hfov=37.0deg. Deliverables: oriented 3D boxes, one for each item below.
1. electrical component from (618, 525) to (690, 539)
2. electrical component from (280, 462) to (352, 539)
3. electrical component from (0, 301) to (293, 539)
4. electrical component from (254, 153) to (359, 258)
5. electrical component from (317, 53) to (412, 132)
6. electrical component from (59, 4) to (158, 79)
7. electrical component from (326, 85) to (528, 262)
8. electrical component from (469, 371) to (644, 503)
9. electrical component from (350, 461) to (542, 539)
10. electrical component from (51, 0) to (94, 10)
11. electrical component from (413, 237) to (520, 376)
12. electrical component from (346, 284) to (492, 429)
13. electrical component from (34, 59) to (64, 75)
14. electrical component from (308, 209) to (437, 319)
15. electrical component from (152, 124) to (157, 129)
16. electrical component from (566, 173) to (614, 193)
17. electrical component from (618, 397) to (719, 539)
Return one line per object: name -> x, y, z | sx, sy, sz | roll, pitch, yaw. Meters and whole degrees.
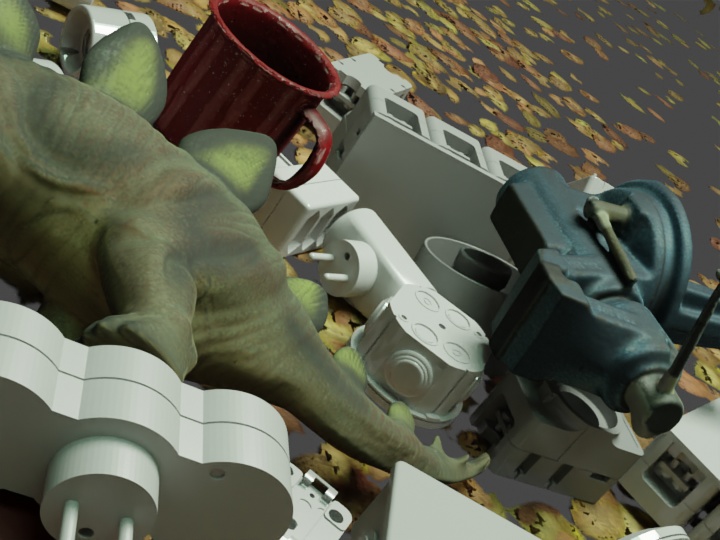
electrical component -> 0.141, 0.169, 0.546 | 0.080, 0.080, 0.051 | 7, 43, -43
electrical component -> -0.039, 0.116, 0.439 | 0.042, 0.063, 0.081 | 39, 27, 5
electrical component -> -0.085, 0.067, 0.357 | 0.138, 0.052, 0.073 | 25, 29, -23
electrical component -> -0.054, -0.053, 0.715 | 0.077, 0.047, 0.066 | 45, 27, 16
electrical component -> -0.003, -0.142, 0.910 | 0.050, 0.055, 0.089 | 39, 27, 8
electrical component -> -0.172, -0.151, 0.732 | 0.047, 0.055, 0.055 | 3, 41, -41
electrical component -> 0.049, -0.060, 0.800 | 0.150, 0.089, 0.061 | 26, 28, -19
electrical component -> 0.124, 0.099, 0.665 | 0.089, 0.055, 0.050 | 21, 30, -27
electrical component -> 0.038, 0.149, 0.492 | 0.100, 0.048, 0.099 | 31, 27, -10
electrical component -> -0.229, -0.217, 0.787 | 0.065, 0.044, 0.044 | 10, 36, -33
electrical component -> 0.077, 0.021, 0.756 | 0.099, 0.064, 0.099 | 22, 18, -7
electrical component -> 0.036, 0.051, 0.645 | 0.080, 0.051, 0.080 | 27, 28, -16
electrical component -> -0.161, -0.066, 0.606 | 0.074, 0.052, 0.138 | -3, 46, -51
electrical component -> 0.000, 0.000, 0.695 | 0.079, 0.044, 0.077 | 4, 41, -46
electrical component -> -0.113, -0.061, 0.668 | 0.064, 0.042, 0.081 | 34, 27, -11
electrical component -> 0.200, -0.038, 0.935 | 0.062, 0.061, 0.096 | 29, -13, -13
electrical component -> 0.263, 0.148, 0.741 | 0.105, 0.060, 0.186 | 48, 29, 24
